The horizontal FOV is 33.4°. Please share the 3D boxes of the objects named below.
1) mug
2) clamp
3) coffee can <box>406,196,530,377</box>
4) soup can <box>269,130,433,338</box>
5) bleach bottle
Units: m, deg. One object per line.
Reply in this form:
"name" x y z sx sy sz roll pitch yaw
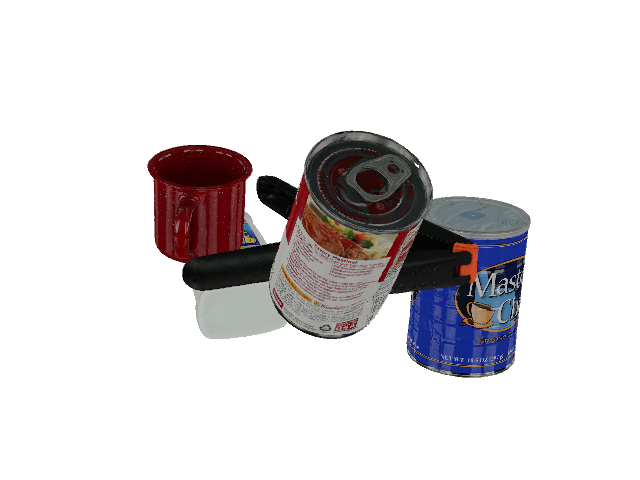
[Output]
"mug" -0.111 -0.026 0.958 0.093 0.081 0.117 6 29 2
"clamp" 0.016 -0.002 0.820 0.210 0.036 0.164 5 30 10
"coffee can" 0.135 0.041 0.986 0.103 0.140 0.103 2 20 -1
"soup can" 0.014 -0.001 0.581 0.068 0.068 0.102 0 -37 -17
"bleach bottle" -0.109 0.018 1.196 0.102 0.068 0.251 -6 27 -15
